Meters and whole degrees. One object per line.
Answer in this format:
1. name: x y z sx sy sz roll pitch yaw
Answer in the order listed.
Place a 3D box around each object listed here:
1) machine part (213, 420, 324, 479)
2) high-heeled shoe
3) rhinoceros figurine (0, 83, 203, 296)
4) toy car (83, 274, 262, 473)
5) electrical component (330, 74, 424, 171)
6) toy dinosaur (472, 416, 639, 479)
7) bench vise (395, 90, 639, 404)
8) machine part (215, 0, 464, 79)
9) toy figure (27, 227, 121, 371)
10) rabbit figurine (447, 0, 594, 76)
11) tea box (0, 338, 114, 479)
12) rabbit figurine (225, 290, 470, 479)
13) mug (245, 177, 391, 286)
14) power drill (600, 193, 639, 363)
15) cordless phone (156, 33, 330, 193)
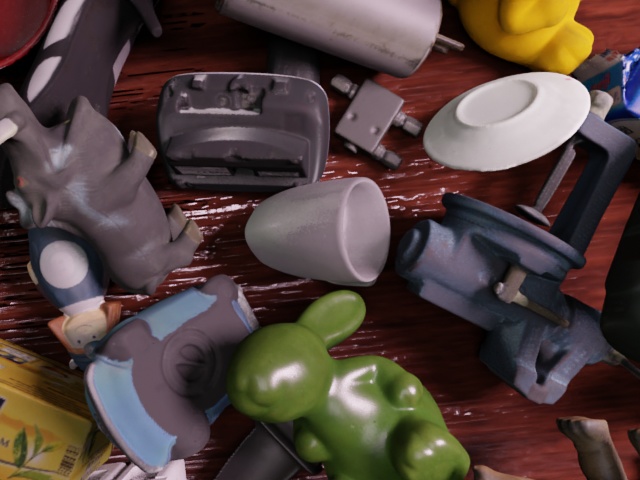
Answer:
1. machine part: -0.049 0.197 0.467 0.139 0.039 0.084 -44 93 -3
2. high-heeled shoe: -0.224 -0.152 0.473 0.249 0.086 0.145 -41 60 12
3. rhinoceros figurine: -0.177 -0.039 0.420 0.112 0.073 0.190 -38 122 -9
4. toy car: -0.123 0.098 0.433 0.103 0.162 0.109 -17 107 38
5. electrical component: 0.042 -0.107 0.484 0.094 0.021 0.063 33 89 1
6. toy dinosaur: 0.294 0.267 0.406 0.471 0.105 0.198 25 73 -16
7. bench vise: 0.188 0.003 0.434 0.224 0.129 0.240 27 93 -1
8. machine part: 0.007 -0.190 0.429 0.243 0.079 0.079 11 88 -21
9. toy figure: -0.209 0.049 0.464 0.064 0.058 0.154 -17 90 16
10. rabbit figurine: 0.170 -0.223 0.413 0.162 0.173 0.122 28 92 -3
11. tea box: -0.256 0.135 0.441 0.170 0.098 0.068 23 88 3
12. rabbit figurine: 0.011 0.109 0.403 0.170 0.159 0.121 38 120 -25
13. mug: -0.001 -0.001 0.451 0.107 0.109 0.081 1 56 32
14. power drill: 0.309 0.018 0.368 0.207 0.086 0.232 44 72 -8
15. cordless phone: -0.064 -0.136 0.468 0.147 0.088 0.184 2 77 0
